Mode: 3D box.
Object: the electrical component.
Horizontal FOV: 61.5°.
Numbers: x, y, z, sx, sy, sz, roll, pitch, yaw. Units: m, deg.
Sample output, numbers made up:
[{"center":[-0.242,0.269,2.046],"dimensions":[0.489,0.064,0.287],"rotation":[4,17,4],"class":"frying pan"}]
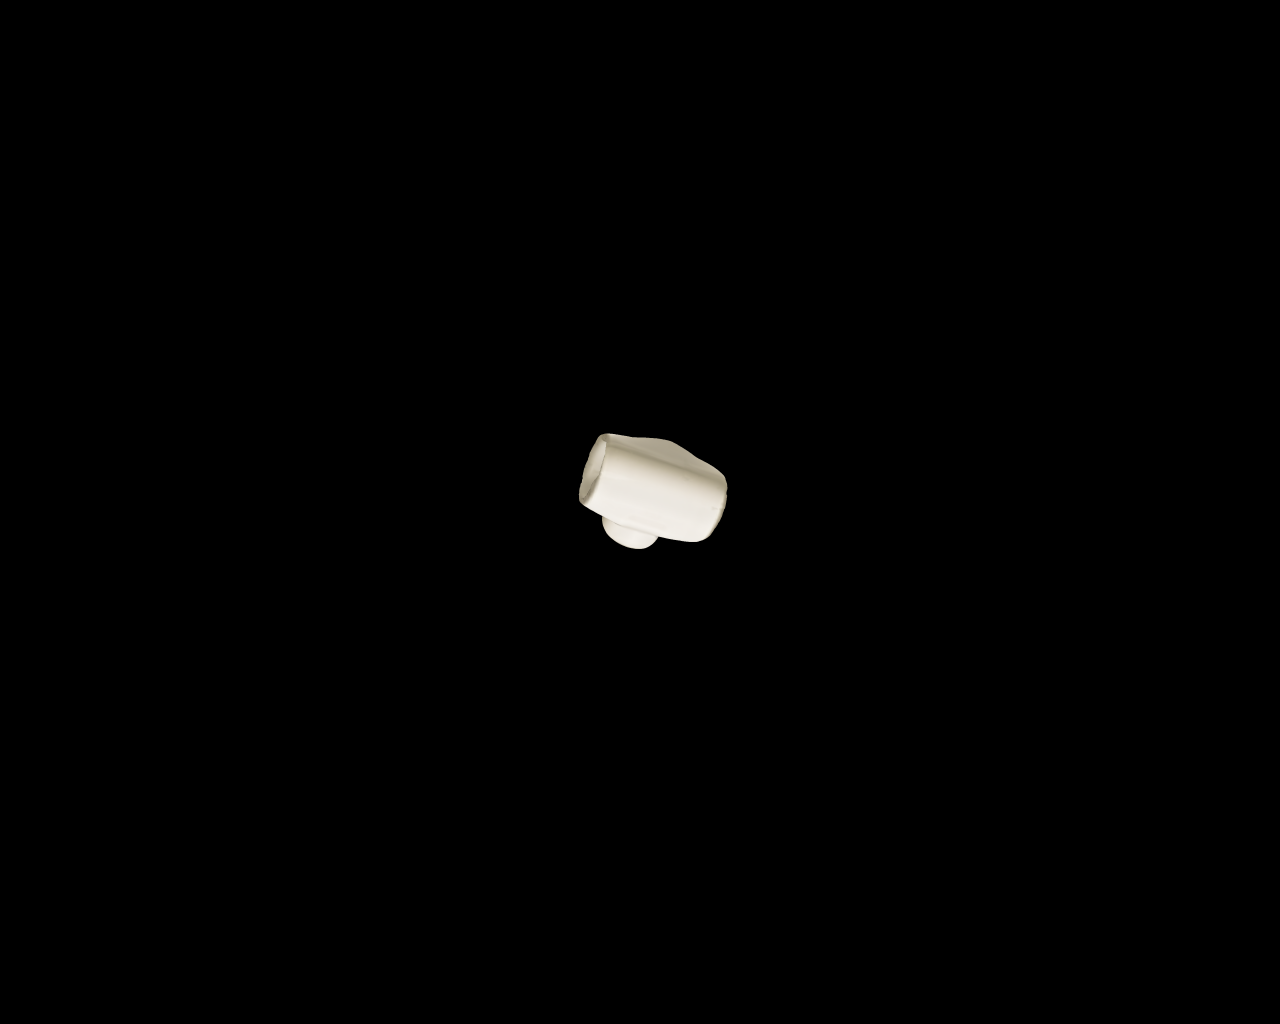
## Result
[{"center":[0.001,-0.003,0.650],"dimensions":[0.077,0.043,0.079],"rotation":[17,-48,-16],"class":"electrical component"}]
